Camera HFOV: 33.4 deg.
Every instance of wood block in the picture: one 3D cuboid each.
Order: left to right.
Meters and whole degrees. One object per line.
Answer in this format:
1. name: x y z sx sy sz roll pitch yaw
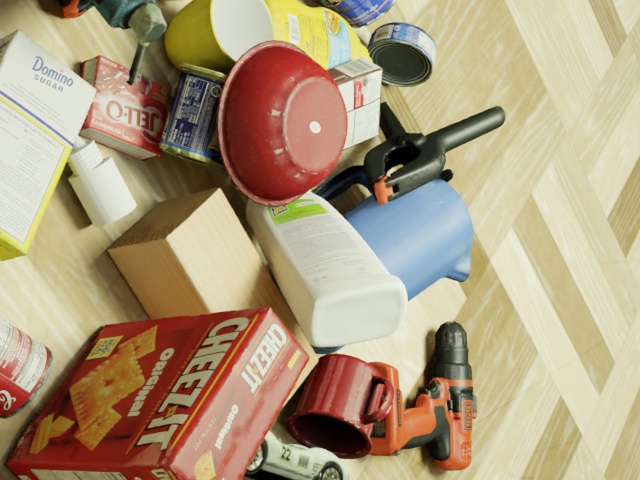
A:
1. wood block: -0.099 0.064 1.027 0.090 0.091 0.206 -48 117 -42

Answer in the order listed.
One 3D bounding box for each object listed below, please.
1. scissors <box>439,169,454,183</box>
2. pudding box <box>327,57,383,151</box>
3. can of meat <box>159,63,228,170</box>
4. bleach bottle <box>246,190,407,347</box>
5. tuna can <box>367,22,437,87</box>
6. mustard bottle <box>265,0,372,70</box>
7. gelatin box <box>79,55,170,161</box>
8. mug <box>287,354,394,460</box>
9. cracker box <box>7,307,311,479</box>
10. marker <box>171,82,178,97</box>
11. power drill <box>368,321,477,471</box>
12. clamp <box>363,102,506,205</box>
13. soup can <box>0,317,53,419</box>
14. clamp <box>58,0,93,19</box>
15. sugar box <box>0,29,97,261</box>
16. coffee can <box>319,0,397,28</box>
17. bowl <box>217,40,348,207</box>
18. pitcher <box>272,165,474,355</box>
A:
1. scissors: 0.147 -0.057 1.301 0.201 0.016 0.096 -90 180 -75
2. pudding box: 0.018 -0.145 1.197 0.113 0.039 0.090 -25 133 -32
3. can of meat: -0.112 -0.117 1.036 0.102 0.057 0.084 16 91 -82
4. bleach bottle: -0.007 0.001 1.062 0.102 0.251 0.068 -10 127 -16
5. tuna can: 0.099 -0.228 1.312 0.086 0.086 0.033 40 54 -36
6. mustard bottle: -0.007 -0.219 1.212 0.191 0.058 0.096 6 74 -47
7. gelatin box: -0.187 -0.124 1.012 0.089 0.030 0.073 22 67 -44
8. mug: 0.029 0.173 1.133 0.093 0.117 0.081 45 47 -29
9. cracker box: -0.136 0.139 0.876 0.072 0.214 0.164 54 47 -27
10. marker: -0.104 -0.149 1.118 0.120 0.020 0.020 1 81 -48
11. power drill: 0.121 0.185 1.273 0.187 0.057 0.184 9 76 -47
12. clamp: 0.101 -0.107 1.236 0.209 0.165 0.036 -46 134 -42
13. soup can: -0.272 0.088 0.845 0.102 0.069 0.068 43 53 -33
14. clamp: -0.199 -0.288 0.991 0.120 0.039 0.171 7 89 -8
15. sugar box: -0.264 -0.081 0.907 0.093 0.048 0.176 39 52 -36
16. coffee can: 0.019 -0.326 1.229 0.140 0.103 0.102 35 58 -39
17. bowl: -0.023 -0.110 1.020 0.161 0.055 0.162 -9 102 -47
18. pitcher: 0.048 0.018 1.187 0.242 0.149 0.145 -34 123 -43
